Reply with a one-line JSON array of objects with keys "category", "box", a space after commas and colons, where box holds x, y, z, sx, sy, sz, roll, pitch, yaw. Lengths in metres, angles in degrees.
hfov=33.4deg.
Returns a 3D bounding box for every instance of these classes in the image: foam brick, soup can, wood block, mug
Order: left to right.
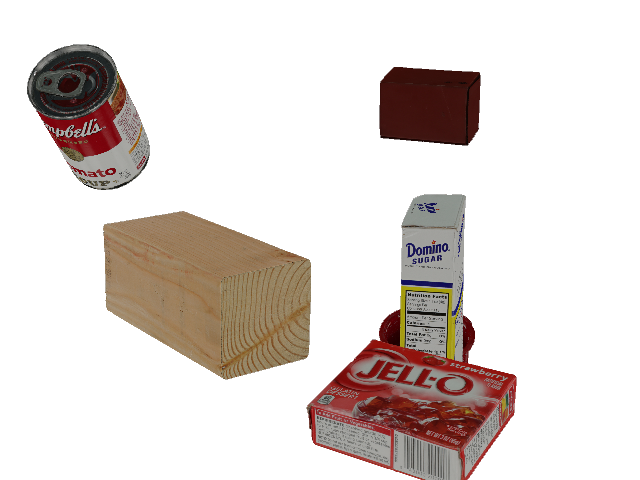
[{"category": "soup can", "box": [-0.177, -0.093, 0.825, 0.068, 0.068, 0.102, 0, -29, 8]}, {"category": "wood block", "box": [-0.105, 0.042, 0.950, 0.090, 0.090, 0.206, -11, 19, -36]}, {"category": "foam brick", "box": [0.093, -0.115, 0.908, 0.078, 0.051, 0.053, 7, 25, 18]}, {"category": "mug", "box": [0.112, 0.118, 1.065, 0.093, 0.081, 0.117, 24, 41, 34]}]

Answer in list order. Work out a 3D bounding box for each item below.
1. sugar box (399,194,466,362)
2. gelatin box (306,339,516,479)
[{"category": "sugar box", "box": [0.083, 0.061, 0.795, 0.048, 0.176, 0.093, 0, 16, 12]}, {"category": "gelatin box", "box": [0.049, 0.089, 0.566, 0.089, 0.030, 0.073, 13, 30, 29]}]
